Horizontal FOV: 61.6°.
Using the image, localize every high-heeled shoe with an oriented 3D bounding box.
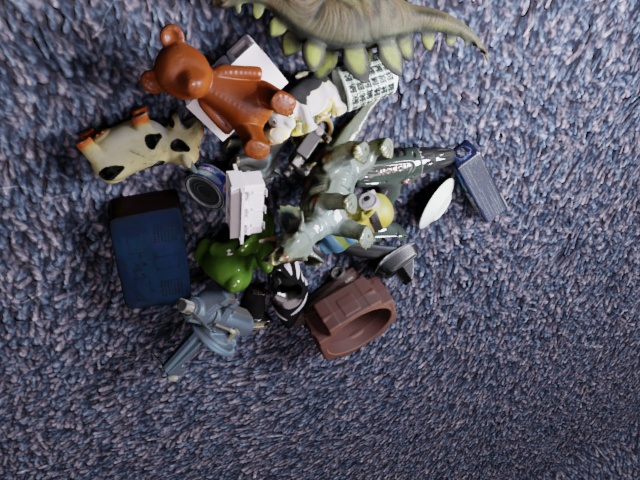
[{"bbox_3d":[-0.074,0.117,1.143,0.086,0.145,0.248,-2,116,4],"label":"high-heeled shoe"}]

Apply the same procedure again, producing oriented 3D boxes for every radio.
[{"bbox_3d":[-0.323,0.023,1.031,0.131,0.073,0.229,-9,126,-16],"label":"radio"}]

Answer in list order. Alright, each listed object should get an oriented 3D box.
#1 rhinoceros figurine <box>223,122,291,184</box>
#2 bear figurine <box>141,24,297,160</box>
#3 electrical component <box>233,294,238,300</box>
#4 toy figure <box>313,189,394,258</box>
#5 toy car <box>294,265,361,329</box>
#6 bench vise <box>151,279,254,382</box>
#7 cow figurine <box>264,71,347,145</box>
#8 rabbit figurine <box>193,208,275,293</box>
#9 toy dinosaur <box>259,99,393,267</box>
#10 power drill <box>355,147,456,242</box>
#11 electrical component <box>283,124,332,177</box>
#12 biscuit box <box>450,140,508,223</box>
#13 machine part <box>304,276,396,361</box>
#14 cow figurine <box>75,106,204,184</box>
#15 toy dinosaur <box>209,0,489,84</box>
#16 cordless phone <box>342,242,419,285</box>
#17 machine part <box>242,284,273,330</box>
[{"bbox_3d":[-0.117,-0.152,0.990,0.112,0.073,0.190,12,118,-41],"label":"rhinoceros figurine"},{"bbox_3d":[-0.154,-0.221,0.799,0.195,0.132,0.120,20,114,-39],"label":"bear figurine"},{"bbox_3d":[-0.216,0.143,1.197,0.063,0.021,0.093,-6,128,-18],"label":"electrical component"},{"bbox_3d":[0.061,-0.031,1.073,0.180,0.082,0.089,-37,143,14],"label":"toy figure"},{"bbox_3d":[0.011,0.139,1.271,0.202,0.053,0.089,-37,128,8],"label":"toy car"},{"bbox_3d":[-0.249,0.200,1.113,0.240,0.129,0.223,-47,158,5],"label":"bench vise"},{"bbox_3d":[-0.039,-0.226,0.908,0.167,0.068,0.098,-36,113,-34],"label":"cow figurine"},{"bbox_3d":[-0.152,0.008,1.056,0.121,0.159,0.170,32,93,-27],"label":"rabbit figurine"},{"bbox_3d":[0.020,-0.104,1.010,0.131,0.192,0.405,43,57,-44],"label":"toy dinosaur"},{"bbox_3d":[0.167,-0.097,1.139,0.232,0.086,0.207,-4,130,-18],"label":"power drill"},{"bbox_3d":[-0.022,-0.160,0.978,0.045,0.078,0.102,35,67,-9],"label":"electrical component"},{"bbox_3d":[0.353,-0.129,1.205,0.063,0.059,0.202,-36,131,7],"label":"biscuit box"},{"bbox_3d":[0.072,0.182,1.251,0.201,0.087,0.201,-30,148,-7],"label":"machine part"},{"bbox_3d":[-0.287,-0.155,0.903,0.195,0.086,0.127,-24,125,-7],"label":"cow figurine"},{"bbox_3d":[0.064,-0.354,0.854,0.472,0.105,0.198,-3,110,-11],"label":"toy dinosaur"},{"bbox_3d":[0.125,0.042,1.231,0.184,0.088,0.146,9,169,4],"label":"cordless phone"},{"bbox_3d":[-0.148,0.157,1.228,0.084,0.039,0.138,-1,128,-12],"label":"machine part"}]
